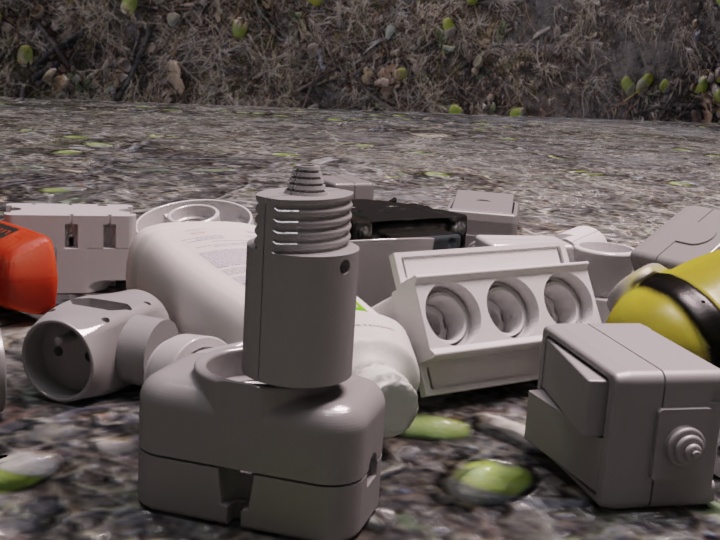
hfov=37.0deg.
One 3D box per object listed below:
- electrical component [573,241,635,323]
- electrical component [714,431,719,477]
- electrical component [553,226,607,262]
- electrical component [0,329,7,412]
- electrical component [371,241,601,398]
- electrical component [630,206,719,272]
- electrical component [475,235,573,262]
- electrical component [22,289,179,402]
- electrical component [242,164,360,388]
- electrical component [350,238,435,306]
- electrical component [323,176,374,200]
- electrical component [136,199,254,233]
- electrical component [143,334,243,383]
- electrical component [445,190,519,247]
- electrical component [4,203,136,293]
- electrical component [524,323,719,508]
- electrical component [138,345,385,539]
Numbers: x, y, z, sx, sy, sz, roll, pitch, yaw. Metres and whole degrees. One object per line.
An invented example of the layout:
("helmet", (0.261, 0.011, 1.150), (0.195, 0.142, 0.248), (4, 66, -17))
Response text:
("electrical component", (0.170, 0.011, 0.758), (0.045, 0.055, 0.045), (3, 12, -1))
("electrical component", (0.195, 0.067, 0.508), (0.078, 0.058, 0.057), (9, 17, 27))
("electrical component", (0.171, -0.010, 0.880), (0.043, 0.043, 0.081), (10, 14, 28))
("electrical component", (-0.218, 0.044, 0.523), (0.077, 0.044, 0.079), (-3, 19, -26))
("electrical component", (0.070, 0.029, 0.613), (0.121, 0.078, 0.063), (-4, -15, -31))
("electrical component", (0.217, 0.015, 0.681), (0.062, 0.096, 0.061), (-36, 30, -23))
("electrical component", (0.127, 0.004, 0.795), (0.066, 0.047, 0.077), (0, 13, -14))
("electrical component", (-0.122, 0.041, 0.569), (0.079, 0.043, 0.077), (8, 13, 19))
("electrical component", (-0.022, 0.000, 0.413), (0.043, 0.081, 0.043), (3, 12, -1))
("electrical component", (0.000, 0.000, 0.741), (0.099, 0.064, 0.099), (4, 12, -1))
("electrical component", (-0.033, -0.047, 0.942), (0.077, 0.065, 0.047), (-3, 14, -26))
("electrical component", (-0.126, -0.015, 0.832), (0.099, 0.064, 0.099), (-1, 25, 1))
("electrical component", (-0.070, 0.054, 0.510), (0.055, 0.045, 0.045), (2, 8, 43))
("electrical component", (0.103, -0.032, 0.921), (0.062, 0.061, 0.096), (5, 12, 8))
("electrical component", (-0.209, -0.016, 0.777), (0.089, 0.055, 0.050), (0, 13, -16))
("electrical component", (0.118, 0.065, 0.483), (0.061, 0.061, 0.096), (0, 13, -14))
("electrical component", (-0.040, 0.067, 0.439), (0.095, 0.059, 0.054), (7, 13, 16))
